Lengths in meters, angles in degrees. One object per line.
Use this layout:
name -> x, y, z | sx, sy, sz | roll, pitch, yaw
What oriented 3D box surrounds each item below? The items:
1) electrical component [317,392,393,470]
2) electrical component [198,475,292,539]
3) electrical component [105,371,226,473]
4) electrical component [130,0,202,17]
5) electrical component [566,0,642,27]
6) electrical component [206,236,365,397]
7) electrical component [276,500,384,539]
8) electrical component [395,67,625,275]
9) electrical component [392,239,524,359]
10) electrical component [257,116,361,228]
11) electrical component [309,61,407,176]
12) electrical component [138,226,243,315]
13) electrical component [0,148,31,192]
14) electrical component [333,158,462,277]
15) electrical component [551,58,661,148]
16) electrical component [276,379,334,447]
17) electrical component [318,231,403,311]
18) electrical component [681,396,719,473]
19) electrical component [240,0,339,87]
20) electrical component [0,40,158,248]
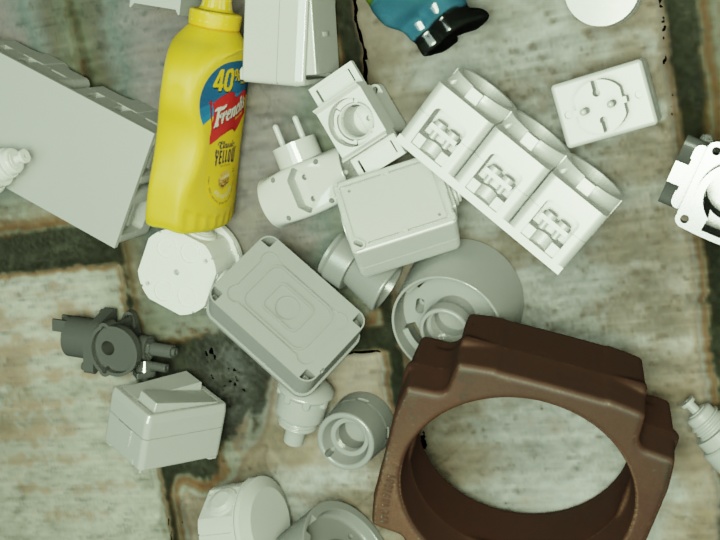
electrical component -> -0.004, 0.135, 0.897 | 0.055, 0.047, 0.055 | 5, 104, 19
electrical component -> -0.098, 0.221, 0.934 | 0.051, 0.080, 0.080 | -13, 97, 27
electrical component -> -0.162, 0.127, 0.931 | 0.062, 0.096, 0.061 | 28, 113, 43
electrical component -> -0.153, -0.239, 0.868 | 0.081, 0.042, 0.063 | 13, 104, 16
electrical component -> 0.158, -0.237, 0.739 | 0.052, 0.074, 0.138 | -10, 99, 22
electrical component -> -0.061, 0.039, 0.873 | 0.113, 0.057, 0.078 | 41, 69, 7
electrical component -> -0.028, 0.256, 0.903 | 0.060, 0.108, 0.108 | -37, 88, 29
electrical component -> 0.113, -0.076, 0.783 | 0.150, 0.089, 0.061 | 40, 112, 7
electrical component -> 0.076, 0.033, 0.849 | 0.099, 0.064, 0.099 | 10, 119, 18
electrical component -> -0.046, -0.083, 0.864 | 0.077, 0.043, 0.079 | -21, 94, 23
electrical component -> 0.002, -0.116, 0.828 | 0.042, 0.064, 0.081 | -30, 91, 22
electrical component -> -0.144, -0.003, 0.913 | 0.080, 0.051, 0.080 | 4, 104, 19
electrical component -> -0.308, -0.083, 0.892 | 0.078, 0.040, 0.040 | -17, 96, 22
electrical component -> 0.036, -0.042, 0.822 | 0.096, 0.061, 0.061 | -18, 66, 2
electrical component -> 0.172, -0.117, 0.760 | 0.066, 0.077, 0.047 | -14, 97, 22
electrical component -> -0.051, 0.120, 0.913 | 0.048, 0.048, 0.062 | 21, 115, 14
electrical component -> 0.000, 0.000, 0.866 | 0.055, 0.045, 0.045 | 33, 111, 10
electrical component -> 0.271, 0.126, 0.799 | 0.078, 0.040, 0.040 | 46, 113, 5
electrical component -> -0.051, -0.192, 0.831 | 0.061, 0.062, 0.096 | 8, 105, 18
electrical component -> -0.255, -0.112, 0.923 | 0.186, 0.060, 0.105 | 28, 110, 12
